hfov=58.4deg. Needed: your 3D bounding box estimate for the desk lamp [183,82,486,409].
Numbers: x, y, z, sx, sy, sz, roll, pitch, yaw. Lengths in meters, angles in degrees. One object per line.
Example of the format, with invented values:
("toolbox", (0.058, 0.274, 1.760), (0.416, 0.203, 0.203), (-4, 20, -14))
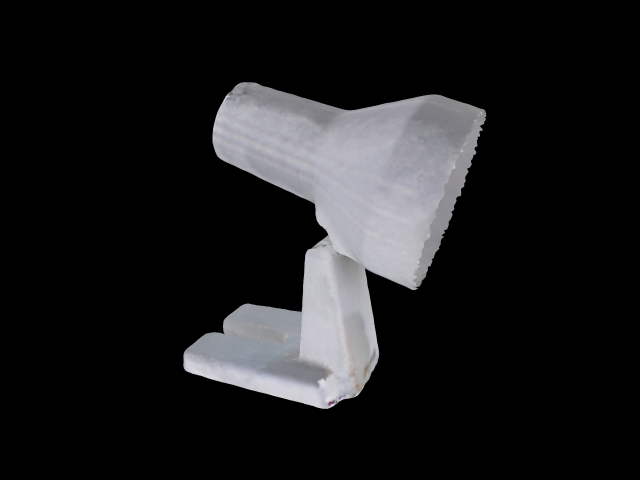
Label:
("desk lamp", (0.004, 0.001, 0.400), (0.202, 0.214, 0.118), (7, 19, 21))
